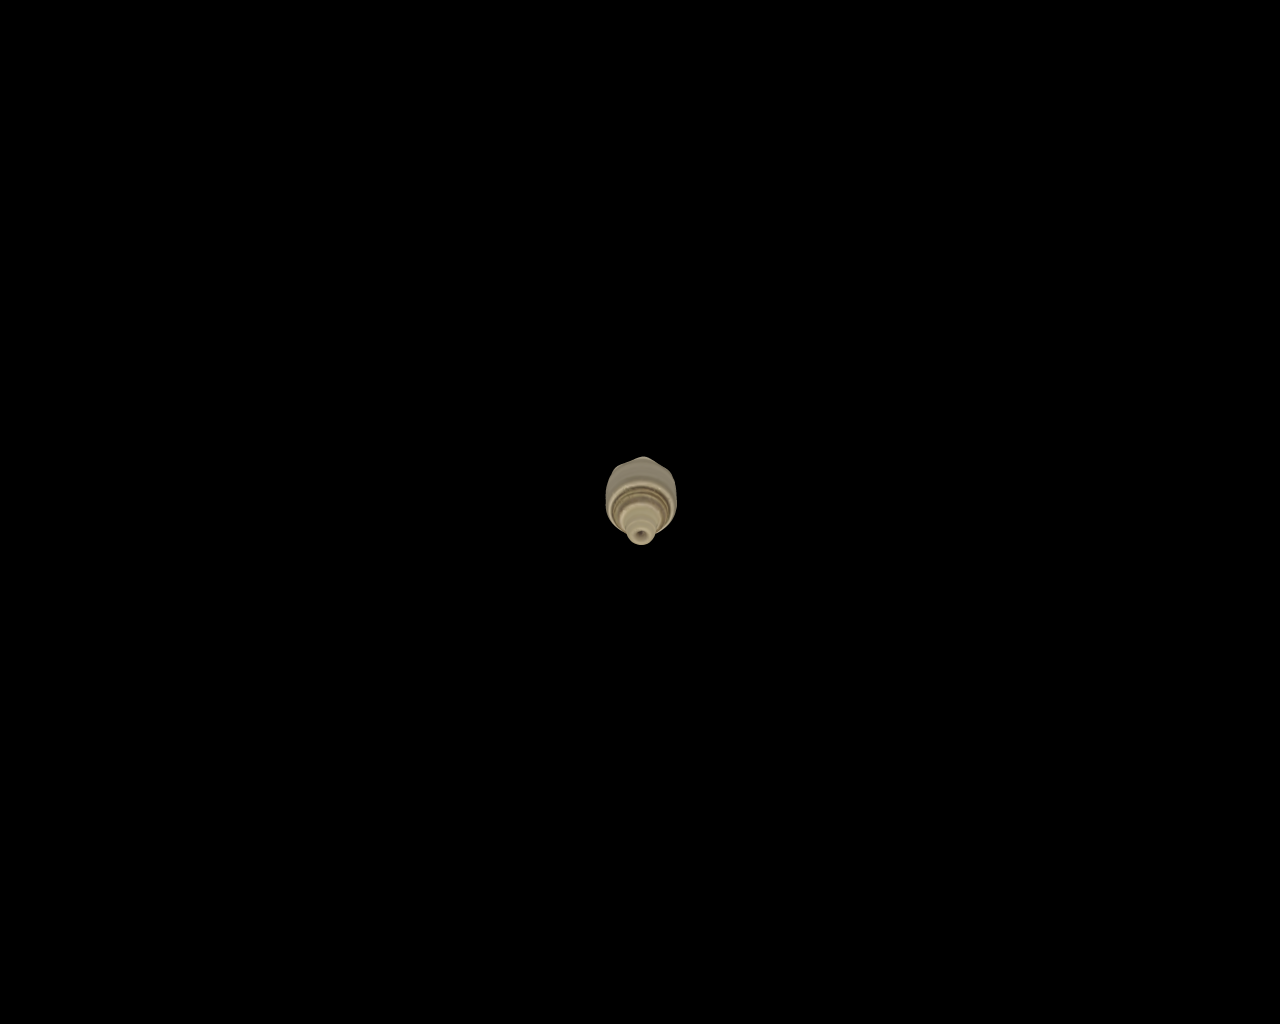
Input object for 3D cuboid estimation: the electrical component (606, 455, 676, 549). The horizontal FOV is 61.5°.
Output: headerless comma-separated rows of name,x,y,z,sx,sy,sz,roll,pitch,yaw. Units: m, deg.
electrical component,0.001,-0.003,0.650,0.043,0.043,0.062,0,34,0
